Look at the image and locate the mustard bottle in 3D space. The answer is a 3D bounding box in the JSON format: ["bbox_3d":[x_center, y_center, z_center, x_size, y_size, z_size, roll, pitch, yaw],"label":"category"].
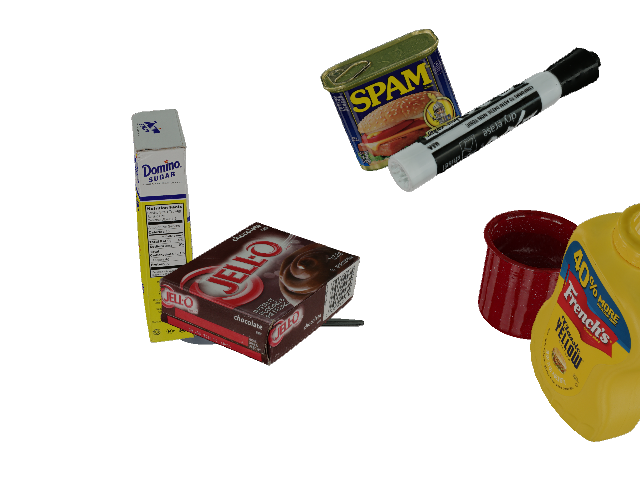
[{"bbox_3d":[0.182,0.040,0.655,0.058,0.096,0.192,-11,-36,-13],"label":"mustard bottle"}]

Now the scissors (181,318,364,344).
[{"bbox_3d":[-0.060,0.090,1.105,0.202,0.016,0.096,6,19,9],"label":"scissors"}]

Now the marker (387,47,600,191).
[{"bbox_3d":[0.085,-0.059,0.507,0.121,0.020,0.020,-31,10,-17],"label":"marker"}]

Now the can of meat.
[{"bbox_3d":[0.063,-0.117,0.900,0.102,0.084,0.057,-23,26,4],"label":"can of meat"}]

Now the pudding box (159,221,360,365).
[{"bbox_3d":[-0.040,0.033,0.721,0.090,0.039,0.113,19,29,26],"label":"pudding box"}]

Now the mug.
[{"bbox_3d":[0.184,0.025,0.940,0.093,0.081,0.117,5,35,1],"label":"mug"}]

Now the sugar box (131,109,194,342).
[{"bbox_3d":[-0.133,-0.013,0.899,0.048,0.176,0.093,-7,26,-9],"label":"sugar box"}]
